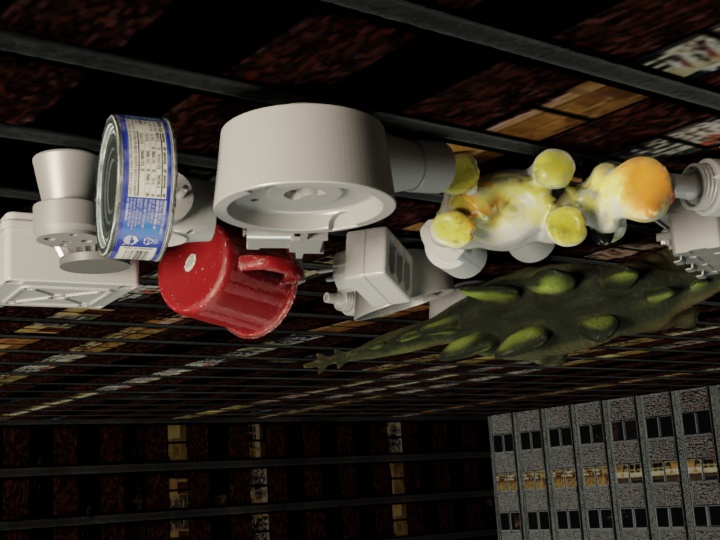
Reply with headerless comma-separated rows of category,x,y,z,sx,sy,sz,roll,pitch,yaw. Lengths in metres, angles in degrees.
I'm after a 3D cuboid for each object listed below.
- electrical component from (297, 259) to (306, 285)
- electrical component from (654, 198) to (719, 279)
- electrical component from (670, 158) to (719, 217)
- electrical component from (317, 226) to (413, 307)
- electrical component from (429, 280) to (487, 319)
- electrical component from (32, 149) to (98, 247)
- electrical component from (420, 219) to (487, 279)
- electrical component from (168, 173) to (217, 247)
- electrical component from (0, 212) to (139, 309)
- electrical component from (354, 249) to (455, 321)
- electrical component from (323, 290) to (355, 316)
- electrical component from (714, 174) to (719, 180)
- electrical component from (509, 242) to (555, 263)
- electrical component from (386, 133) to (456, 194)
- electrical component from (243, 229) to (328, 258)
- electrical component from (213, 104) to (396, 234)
electrical component,-0.086,-0.001,0.977,0.055,0.048,0.066,-6,171,-29
electrical component,0.288,-0.033,0.887,0.079,0.063,0.121,-10,167,28
electrical component,0.255,-0.061,0.793,0.062,0.043,0.043,1,167,-16
electrical component,0.000,0.000,0.964,0.077,0.047,0.065,-8,152,22
electrical component,0.129,0.045,1.219,0.108,0.060,0.108,-3,168,-1
electrical component,-0.190,-0.046,0.699,0.045,0.055,0.045,-3,168,-1
electrical component,0.080,-0.020,0.933,0.043,0.043,0.081,-8,167,19
electrical component,-0.137,-0.046,0.743,0.077,0.044,0.079,1,168,-20
electrical component,-0.248,-0.005,0.879,0.109,0.056,0.109,3,166,-30
electrical component,0.042,0.015,1.039,0.099,0.064,0.099,-3,168,-1
electrical component,-0.012,0.033,1.187,0.061,0.035,0.035,8,164,-35
electrical component,0.290,-0.061,0.744,0.064,0.081,0.042,-23,175,-19
electrical component,0.133,-0.035,0.890,0.044,0.044,0.065,-9,162,24
electrical component,0.030,-0.068,0.700,0.065,0.044,0.044,-1,169,-37
electrical component,-0.057,-0.037,0.815,0.064,0.042,0.081,-1,167,-7
electrical component,-0.034,-0.065,0.641,0.108,0.060,0.108,-2,167,-1
